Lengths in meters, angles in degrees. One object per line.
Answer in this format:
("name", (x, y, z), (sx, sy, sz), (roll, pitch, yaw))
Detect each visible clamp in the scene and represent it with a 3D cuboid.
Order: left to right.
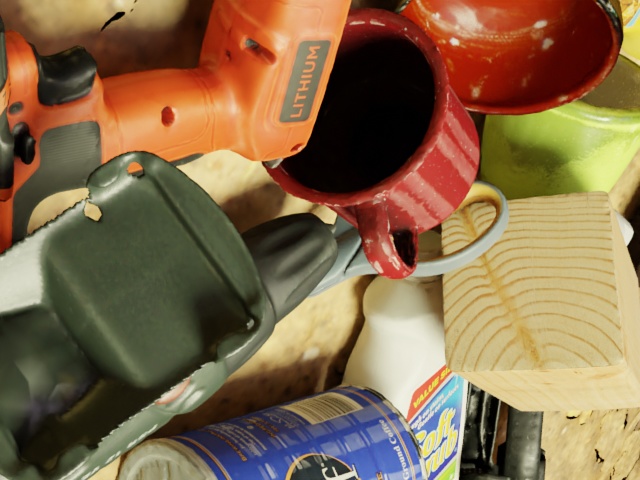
("clamp", (0.110, 0.160, 0.766), (0.171, 0.039, 0.120), (98, 6, -52))
("clamp", (0.152, 0.171, 0.809), (0.164, 0.036, 0.210), (-57, 149, -69))

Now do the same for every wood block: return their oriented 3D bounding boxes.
("wood block", (0.139, 0.046, 0.633), (0.206, 0.090, 0.091), (34, 53, -65))

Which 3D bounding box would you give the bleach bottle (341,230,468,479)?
("bleach bottle", (0.046, 0.110, 0.665), (0.102, 0.068, 0.251), (-22, 129, -35))

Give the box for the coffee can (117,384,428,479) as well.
("coffee can", (-0.025, 0.143, 0.580), (0.140, 0.103, 0.103), (-9, 123, -43))

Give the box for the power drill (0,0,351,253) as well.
("power drill", (-0.078, -0.065, 0.384), (0.187, 0.057, 0.185), (-22, 151, -33))

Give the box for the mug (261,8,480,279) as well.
("mug", (0.029, -0.038, 0.498), (0.093, 0.117, 0.081), (-16, 159, 19))

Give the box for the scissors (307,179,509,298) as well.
("scissors", (-0.004, 0.001, 0.556), (0.202, 0.096, 0.016), (-18, 151, 3))

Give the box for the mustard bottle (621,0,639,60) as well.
("mustard bottle", (0.169, -0.161, 0.597), (0.191, 0.058, 0.096), (7, 104, -48))
